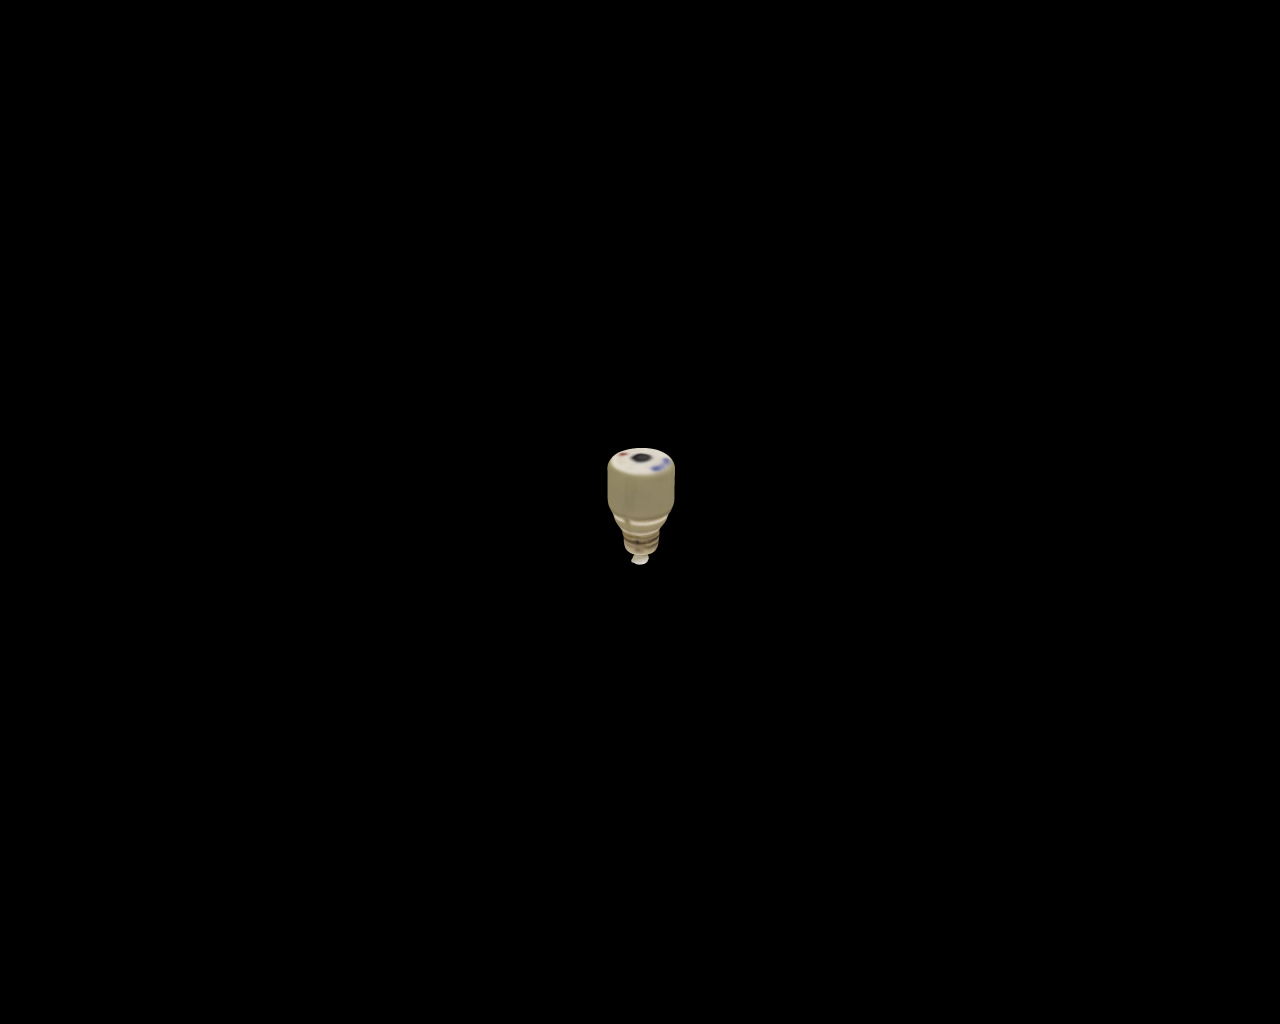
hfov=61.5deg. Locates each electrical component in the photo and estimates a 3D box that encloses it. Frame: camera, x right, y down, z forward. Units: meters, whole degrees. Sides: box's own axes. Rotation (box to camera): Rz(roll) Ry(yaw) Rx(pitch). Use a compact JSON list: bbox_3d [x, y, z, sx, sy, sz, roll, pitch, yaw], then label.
[{"bbox_3d":[0.001,-0.003,0.650,0.040,0.078,0.040,0,28,0],"label":"electrical component"}]
